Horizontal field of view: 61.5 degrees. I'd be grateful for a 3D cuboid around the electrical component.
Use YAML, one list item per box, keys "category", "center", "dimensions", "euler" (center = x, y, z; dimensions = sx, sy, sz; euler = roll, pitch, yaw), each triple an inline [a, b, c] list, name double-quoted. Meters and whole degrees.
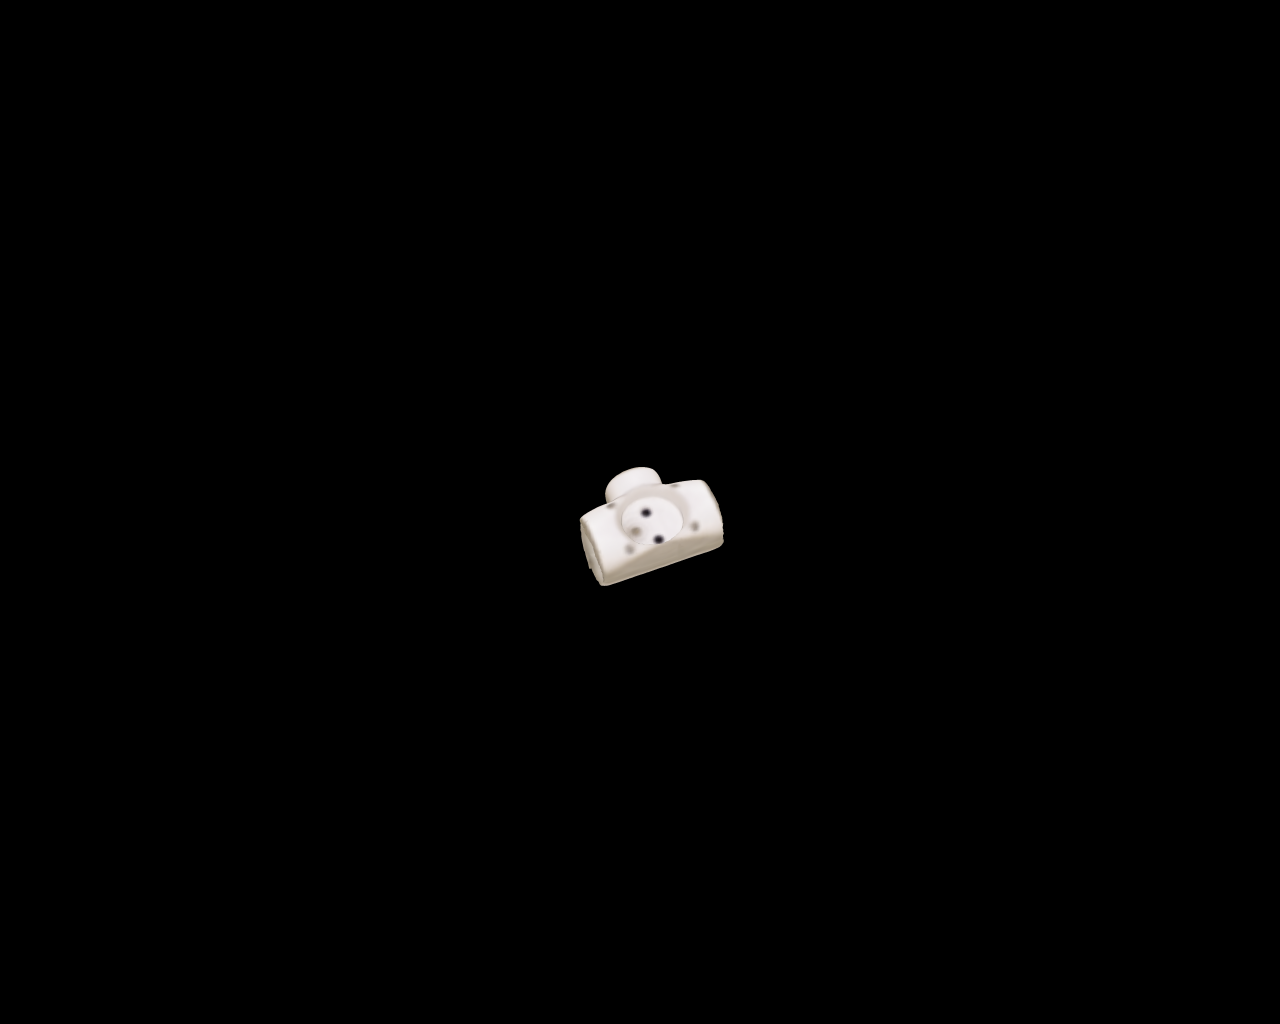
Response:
- category: "electrical component"
  center: [0.001, -0.003, 0.650]
  dimensions: [0.077, 0.079, 0.044]
  euler: [-18, -28, -10]
